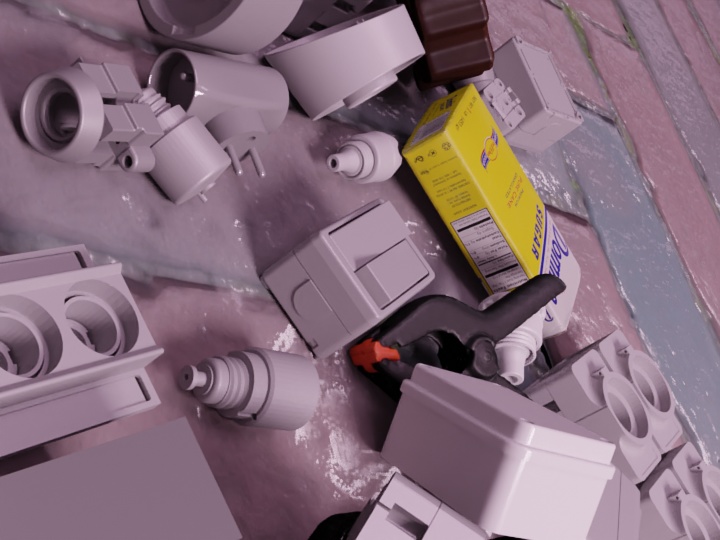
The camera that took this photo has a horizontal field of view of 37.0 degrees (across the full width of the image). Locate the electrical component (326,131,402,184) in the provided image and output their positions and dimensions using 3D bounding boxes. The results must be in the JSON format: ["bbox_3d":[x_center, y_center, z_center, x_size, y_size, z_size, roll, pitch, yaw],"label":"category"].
[{"bbox_3d":[0.000,-0.075,0.732,0.061,0.035,0.035,-16,75,-53],"label":"electrical component"}]

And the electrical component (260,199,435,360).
[{"bbox_3d":[0.000,0.000,0.642,0.061,0.061,0.096,55,34,1],"label":"electrical component"}]

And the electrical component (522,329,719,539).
[{"bbox_3d":[0.201,0.143,0.766,0.105,0.060,0.186,-22,79,-56],"label":"electrical component"}]

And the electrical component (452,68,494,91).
[{"bbox_3d":[0.100,-0.156,0.920,0.044,0.044,0.065,2,64,-50],"label":"electrical component"}]

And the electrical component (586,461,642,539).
[{"bbox_3d":[0.134,0.166,0.662,0.061,0.062,0.096,44,35,-16],"label":"electrical component"}]

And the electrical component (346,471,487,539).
[{"bbox_3d":[0.011,0.142,0.455,0.056,0.050,0.089,34,58,3],"label":"electrical component"}]

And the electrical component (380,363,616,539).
[{"bbox_3d":[0.074,0.099,0.591,0.078,0.057,0.113,18,4,-33],"label":"electrical component"}]

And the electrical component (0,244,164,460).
[{"bbox_3d":[-0.148,0.038,0.424,0.121,0.063,0.078,-14,72,-55],"label":"electrical component"}]

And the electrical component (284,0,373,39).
[{"bbox_3d":[-0.027,-0.210,0.765,0.056,0.089,0.050,14,51,-45],"label":"electrical component"}]

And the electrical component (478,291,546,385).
[{"bbox_3d":[0.105,0.049,0.745,0.048,0.048,0.062,32,47,-31],"label":"electrical component"}]

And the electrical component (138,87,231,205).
[{"bbox_3d":[-0.106,-0.072,0.592,0.078,0.040,0.040,51,34,-6],"label":"electrical component"}]

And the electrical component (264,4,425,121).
[{"bbox_3d":[-0.008,-0.146,0.730,0.064,0.099,0.099,59,33,-5],"label":"electrical component"}]

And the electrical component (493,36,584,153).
[{"bbox_3d":[0.142,-0.157,0.954,0.062,0.061,0.096,7,56,-48],"label":"electrical component"}]

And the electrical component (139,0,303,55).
[{"bbox_3d":[-0.079,-0.186,0.669,0.060,0.108,0.108,12,52,-54],"label":"electrical component"}]

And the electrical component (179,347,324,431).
[{"bbox_3d":[-0.056,0.058,0.541,0.078,0.040,0.040,15,50,-44],"label":"electrical component"}]

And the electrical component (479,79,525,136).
[{"bbox_3d":[0.094,-0.117,0.857,0.042,0.064,0.081,51,35,-6],"label":"electrical component"}]

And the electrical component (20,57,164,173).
[{"bbox_3d":[-0.140,-0.079,0.553,0.066,0.048,0.055,61,27,9],"label":"electrical component"}]

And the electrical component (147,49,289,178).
[{"bbox_3d":[-0.078,-0.089,0.640,0.077,0.043,0.079,-1,62,-51],"label":"electrical component"}]
